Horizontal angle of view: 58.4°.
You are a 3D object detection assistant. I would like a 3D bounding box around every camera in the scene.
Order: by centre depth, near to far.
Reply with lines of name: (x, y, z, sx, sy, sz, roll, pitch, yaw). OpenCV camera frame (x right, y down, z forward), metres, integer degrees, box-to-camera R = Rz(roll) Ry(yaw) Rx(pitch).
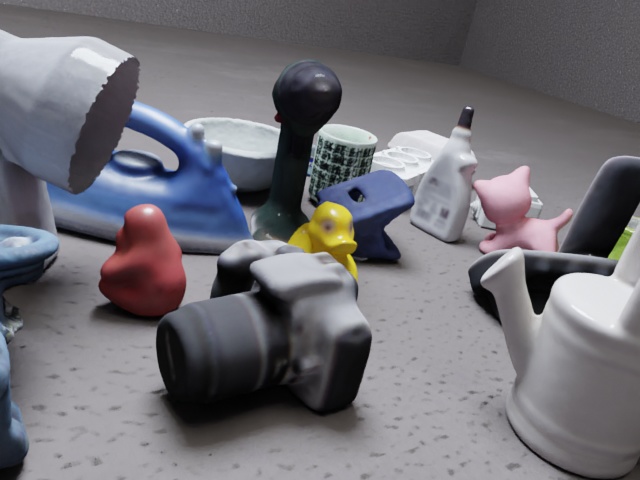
camera: (-0.050, 0.055, 0.419, 0.137, 0.101, 0.142, -7, 30, -36)

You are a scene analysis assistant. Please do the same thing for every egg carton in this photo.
egg carton: (0.197, -0.145, 1.010, 0.149, 0.069, 0.107, 29, 29, 34)

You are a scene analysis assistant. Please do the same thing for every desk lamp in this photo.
desk lamp: (-0.258, -0.073, 0.463, 0.203, 0.213, 0.118, 11, 24, -3)

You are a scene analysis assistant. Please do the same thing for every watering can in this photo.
watering can: (0.203, 0.061, 0.409, 0.173, 0.194, 0.101, 12, 24, -1)

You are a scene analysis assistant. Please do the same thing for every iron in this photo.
iron: (-0.184, -0.079, 0.601, 0.258, 0.141, 0.118, 13, 24, 3)

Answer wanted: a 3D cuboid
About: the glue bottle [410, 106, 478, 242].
glue bottle: (0.172, -0.089, 0.749, 0.037, 0.173, 0.077, -10, 32, -39)

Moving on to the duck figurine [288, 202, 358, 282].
duck figurine: (0.005, 0.002, 0.579, 0.078, 0.086, 0.104, -1, 27, -26)

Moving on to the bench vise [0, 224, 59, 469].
bench vise: (-0.194, 0.004, 0.317, 0.206, 0.220, 0.122, 30, 30, 34)

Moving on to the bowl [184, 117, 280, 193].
bowl: (-0.108, -0.110, 0.785, 0.167, 0.075, 0.167, 10, 24, -4)

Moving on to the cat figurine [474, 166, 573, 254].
cat figurine: (0.256, -0.033, 0.735, 0.127, 0.118, 0.067, 22, 26, 21)

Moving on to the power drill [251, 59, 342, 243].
power drill: (-0.025, -0.096, 0.630, 0.076, 0.208, 0.229, 6, 25, -12)

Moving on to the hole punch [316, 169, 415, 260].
hole punch: (0.047, -0.034, 0.671, 0.101, 0.091, 0.108, 3, 25, -18)

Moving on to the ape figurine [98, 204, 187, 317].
ape figurine: (-0.146, 0.012, 0.479, 0.075, 0.092, 0.078, 31, 30, 36)

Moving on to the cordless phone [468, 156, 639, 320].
cordless phone: (0.246, -0.005, 0.584, 0.148, 0.185, 0.094, 5, 25, -16)
